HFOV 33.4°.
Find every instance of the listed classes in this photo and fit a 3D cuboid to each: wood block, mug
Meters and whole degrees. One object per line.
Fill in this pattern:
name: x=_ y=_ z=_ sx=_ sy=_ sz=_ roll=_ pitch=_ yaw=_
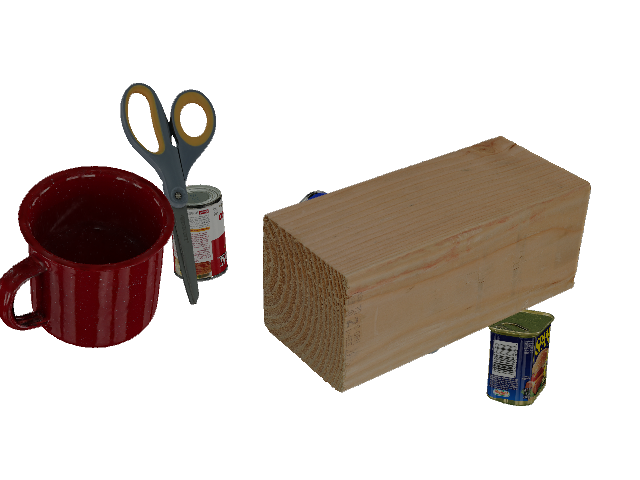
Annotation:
wood block: x=0.071 y=0.010 z=0.714 sx=0.205 sy=0.090 sz=0.091 roll=-20 pitch=37 yaw=-31
mug: x=-0.150 y=0.019 z=0.667 sx=0.093 sy=0.082 sz=0.117 roll=37 pitch=48 yaw=23

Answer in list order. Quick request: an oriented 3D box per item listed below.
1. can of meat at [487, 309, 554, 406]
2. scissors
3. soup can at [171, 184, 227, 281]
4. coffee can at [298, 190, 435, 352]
can of meat: x=0.220 y=0.128 z=1.183 sx=0.058 sy=0.084 sz=0.102 roll=7 pitch=12 yaw=24
scissors: x=-0.115 y=-0.052 z=0.954 sx=0.096 sy=0.202 sz=0.016 roll=-23 pitch=-3 yaw=-28
soup can: x=-0.152 y=-0.010 z=1.318 sx=0.068 sy=0.102 sz=0.068 roll=-2 pitch=26 yaw=1
coffee can: x=0.046 y=0.025 z=0.907 sx=0.140 sy=0.103 sz=0.102 roll=18 pitch=8 yaw=25
